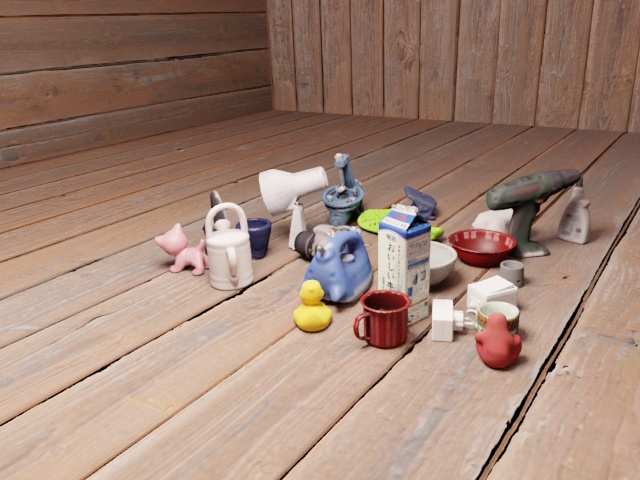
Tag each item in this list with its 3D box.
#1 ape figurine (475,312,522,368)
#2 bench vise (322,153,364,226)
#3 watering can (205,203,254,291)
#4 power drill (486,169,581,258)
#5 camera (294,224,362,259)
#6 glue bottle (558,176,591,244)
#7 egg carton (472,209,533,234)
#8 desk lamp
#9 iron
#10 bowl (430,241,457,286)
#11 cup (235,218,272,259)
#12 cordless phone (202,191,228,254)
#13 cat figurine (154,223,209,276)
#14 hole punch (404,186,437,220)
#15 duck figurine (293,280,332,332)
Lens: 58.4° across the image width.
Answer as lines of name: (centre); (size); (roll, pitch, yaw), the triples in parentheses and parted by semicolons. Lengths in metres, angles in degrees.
ape figurine: (0.304, 0.166, 0.981); (0.077, 0.092, 0.076); (10, 24, 30)
bench vise: (0.067, -0.157, 1.676); (0.121, 0.220, 0.207); (-1, 21, 5)
watering can: (-0.214, 0.006, 1.315); (0.101, 0.194, 0.172); (-18, 26, -34)
power drill: (0.519, -0.067, 1.404); (0.230, 0.208, 0.075); (-5, 21, -7)
camera: (0.013, 0.005, 1.423); (0.136, 0.101, 0.143); (16, 27, 39)
glue bottle: (0.659, -0.079, 1.471); (0.037, 0.173, 0.077); (-19, 26, -36)
egg carton: (0.488, -0.039, 1.530); (0.151, 0.069, 0.107); (-16, 25, -31)
desk lamp: (-0.052, -0.087, 1.515); (0.203, 0.214, 0.118); (-1, 21, 5)
iron: (0.053, 0.040, 1.269); (0.118, 0.141, 0.259); (8, 23, 26)
bowl: (0.223, 0.061, 1.289); (0.167, 0.075, 0.167); (-2, 21, 1)
cup: (-0.176, 0.003, 1.457); (0.118, 0.095, 0.091); (-20, 27, -38)
cordless phone: (-0.256, -0.046, 1.468); (0.094, 0.185, 0.147); (-10, 22, -20)
cat figurine: (-0.335, 0.019, 1.403); (0.127, 0.118, 0.067); (4, 22, 17)
hole punch: (0.300, -0.115, 1.719); (0.101, 0.091, 0.108); (-2, 21, 2)
duck figurine: (-0.016, 0.124, 1.135); (0.077, 0.086, 0.104); (-3, 21, -1)
